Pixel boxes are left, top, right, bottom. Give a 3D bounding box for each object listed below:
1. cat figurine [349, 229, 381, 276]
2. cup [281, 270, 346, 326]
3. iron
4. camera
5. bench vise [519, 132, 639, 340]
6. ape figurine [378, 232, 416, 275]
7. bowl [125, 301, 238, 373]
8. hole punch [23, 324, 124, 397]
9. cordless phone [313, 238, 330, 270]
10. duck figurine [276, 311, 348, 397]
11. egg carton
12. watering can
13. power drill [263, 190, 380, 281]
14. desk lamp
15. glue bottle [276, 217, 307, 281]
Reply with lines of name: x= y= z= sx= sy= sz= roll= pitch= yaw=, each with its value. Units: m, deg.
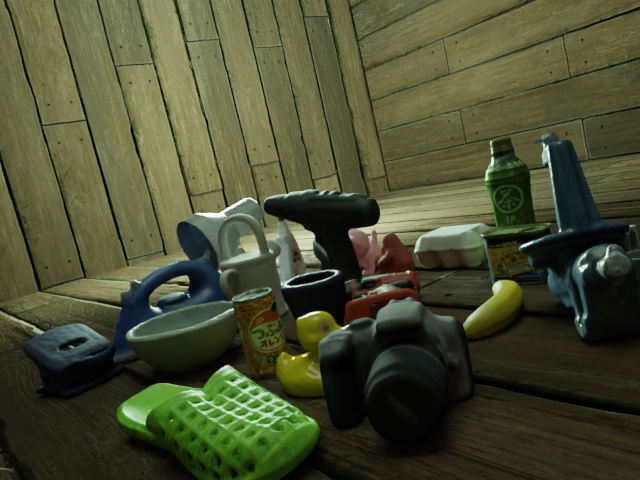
cat figurine: x=0.089 y=0.015 z=1.210 sx=0.067 sy=0.118 sz=0.128 roll=-7 pitch=9 yaw=41
cup: x=-0.004 y=0.097 z=0.819 sx=0.092 sy=0.095 sz=0.117 roll=-14 pitch=7 yaw=-8
iron: x=-0.268 y=0.109 z=1.017 sx=0.118 sy=0.141 sz=0.259 roll=-6 pitch=10 yaw=44
camera: x=0.062 y=0.116 z=0.516 sx=0.143 sy=0.101 sz=0.137 roll=-11 pitch=7 yaw=14
bench vise: x=0.299 y=-0.015 z=0.634 sx=0.121 sy=0.220 sz=0.207 roll=-14 pitch=7 yaw=-8
ape figurine: x=0.143 y=0.030 z=1.097 sx=0.078 sy=0.092 sz=0.076 roll=-16 pitch=8 yaw=-19
bowl: x=-0.192 y=0.148 z=0.838 sx=0.167 sy=0.075 sz=0.167 roll=-13 pitch=7 yaw=2
hole punch: x=-0.373 y=0.178 z=0.872 sx=0.100 sy=0.091 sz=0.109 roll=-8 pitch=9 yaw=35
cordless phone: x=0.045 y=-0.029 z=1.365 sx=0.148 sy=0.185 sz=0.093 roll=-19 pitch=9 yaw=-40
duck figurine: x=-0.004 y=0.123 z=0.643 sx=0.104 sy=0.086 sz=0.078 roll=-11 pitch=7 yaw=19
egg carton: x=0.263 y=0.012 z=1.107 sx=0.149 sy=0.069 sz=0.107 roll=-6 pitch=10 yaw=45
watering can: x=-0.127 y=0.047 z=1.034 sx=0.101 sy=0.194 sz=0.173 roll=-12 pitch=7 yaw=6
power drill: x=0.010 y=0.004 z=1.069 sx=0.229 sy=0.208 sz=0.076 roll=-9 pitch=8 yaw=27
desk lamp: x=-0.171 y=0.030 z=1.172 sx=0.204 sy=0.213 sz=0.117 roll=-19 pitch=9 yaw=-41
glue bottle: x=-0.073 y=0.015 z=1.280 sx=0.037 sy=0.173 sz=0.078 roll=-10 pitch=8 yaw=21
